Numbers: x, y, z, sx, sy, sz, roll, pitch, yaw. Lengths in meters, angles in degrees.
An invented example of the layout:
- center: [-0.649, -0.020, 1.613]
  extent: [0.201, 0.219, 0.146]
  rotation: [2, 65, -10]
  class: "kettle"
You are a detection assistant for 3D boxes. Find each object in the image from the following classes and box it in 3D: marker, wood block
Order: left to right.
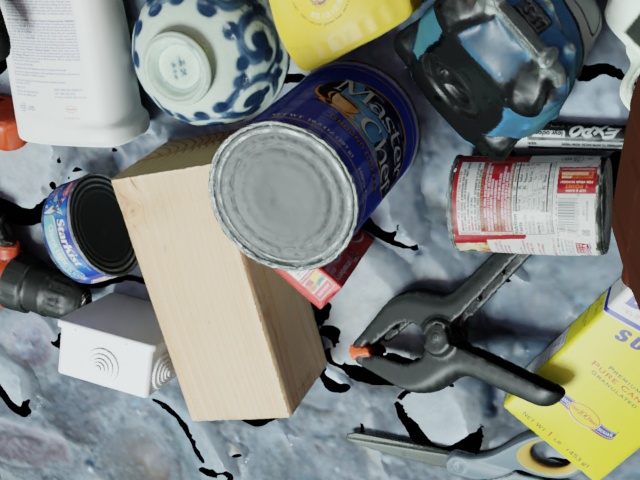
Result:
- center: [-0.073, 0.028, 0.826]
  extent: [0.091, 0.090, 0.206]
  rotation: [-7, 111, 25]
  class: "wood block"
- center: [0.186, -0.069, 0.714]
  extent: [0.121, 0.020, 0.020]
  rotation: [4, 116, 21]
  class: "marker"

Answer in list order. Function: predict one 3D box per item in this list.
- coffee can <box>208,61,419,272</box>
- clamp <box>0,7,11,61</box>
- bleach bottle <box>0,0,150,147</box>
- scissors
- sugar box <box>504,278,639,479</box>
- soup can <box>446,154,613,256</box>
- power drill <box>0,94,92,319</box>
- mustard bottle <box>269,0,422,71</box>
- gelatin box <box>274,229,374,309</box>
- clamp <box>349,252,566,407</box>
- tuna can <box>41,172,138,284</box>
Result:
- center: [0.000, -0.054, 0.726]
  extent: [0.103, 0.140, 0.103]
  rotation: [9, 117, 18]
  class: "coffee can"
- center: [-0.269, -0.230, 0.783]
  extent: [0.165, 0.036, 0.210]
  rotation: [27, 122, 50]
  class: "clamp"
- center: [-0.190, -0.197, 0.784]
  extent: [0.103, 0.068, 0.251]
  rotation: [5, 113, 19]
  class: "bleach bottle"
- center: [0.125, 0.167, 0.854]
  extent: [0.202, 0.016, 0.096]
  rotation: [24, 119, 10]
  class: "scissors"
- center: [0.222, 0.085, 0.757]
  extent: [0.093, 0.048, 0.176]
  rotation: [39, 123, 2]
  class: "sugar box"
- center: [0.143, -0.024, 0.724]
  extent: [0.102, 0.068, 0.068]
  rotation: [2, 115, 21]
  class: "soup can"
- center: [-0.275, -0.028, 0.901]
  extent: [0.184, 0.057, 0.188]
  rotation: [16, 119, 15]
  class: "power drill"
- center: [-0.017, -0.215, 0.704]
  extent: [0.096, 0.058, 0.191]
  rotation: [-23, 103, 30]
  class: "mustard bottle"
- center: [-0.005, 0.001, 0.785]
  extent: [0.073, 0.089, 0.030]
  rotation: [42, 120, -1]
  class: "gelatin box"
- center: [0.101, 0.080, 0.789]
  extent: [0.172, 0.039, 0.120]
  rotation: [-26, 68, 35]
  class: "clamp"
- center: [-0.182, -0.009, 0.855]
  extent: [0.034, 0.086, 0.086]
  rotation: [-16, 107, 29]
  class: "tuna can"
